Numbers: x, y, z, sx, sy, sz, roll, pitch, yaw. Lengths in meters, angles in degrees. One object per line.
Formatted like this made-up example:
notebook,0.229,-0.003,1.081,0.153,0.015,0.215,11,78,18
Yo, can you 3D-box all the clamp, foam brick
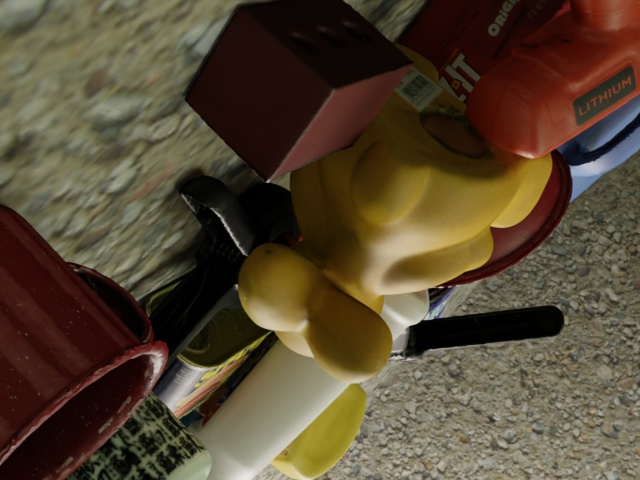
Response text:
clamp,0.078,0.077,0.851,0.164,0.036,0.210,4,165,-27
clamp,-0.047,0.002,0.589,0.120,0.039,0.171,-61,169,30
foam brick,-0.008,-0.067,0.452,0.051,0.053,0.078,-53,168,32

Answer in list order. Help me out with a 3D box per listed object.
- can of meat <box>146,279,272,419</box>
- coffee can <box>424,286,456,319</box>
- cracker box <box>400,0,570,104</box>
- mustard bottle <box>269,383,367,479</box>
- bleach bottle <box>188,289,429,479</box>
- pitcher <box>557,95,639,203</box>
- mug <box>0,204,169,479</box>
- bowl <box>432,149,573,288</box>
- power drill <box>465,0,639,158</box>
can of meat,-0.080,0.066,0.659,0.101,0.057,0.084,-30,164,-53
coffee can,0.069,0.024,0.921,0.102,0.103,0.140,-43,168,-12
cracker box,0.135,-0.136,0.675,0.164,0.072,0.213,-53,166,28
mustard bottle,-0.046,0.160,0.963,0.192,0.058,0.096,-5,-136,54
bleach bottle,-0.033,0.106,0.713,0.251,0.068,0.102,-50,-174,13
pitcher,0.243,-0.118,0.976,0.243,0.145,0.149,-47,161,22
mug,-0.108,0.038,0.385,0.117,0.081,0.093,-29,160,-54
bowl,0.101,-0.042,0.793,0.162,0.162,0.055,-43,129,-14
power drill,0.104,-0.130,0.470,0.184,0.057,0.188,-31,141,-22
